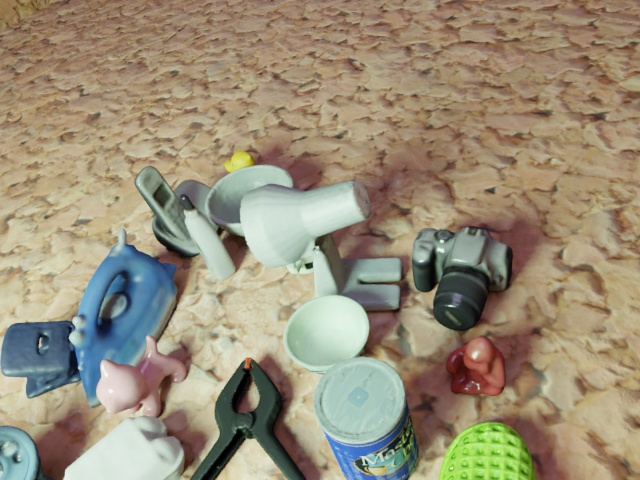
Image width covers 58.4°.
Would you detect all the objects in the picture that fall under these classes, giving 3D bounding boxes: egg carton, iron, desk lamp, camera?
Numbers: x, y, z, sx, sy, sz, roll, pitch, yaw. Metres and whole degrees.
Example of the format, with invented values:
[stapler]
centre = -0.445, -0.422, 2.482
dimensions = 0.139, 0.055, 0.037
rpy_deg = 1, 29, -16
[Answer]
[egg carton]
centre = -0.251, 0.300, 0.733
dimensions = 0.150, 0.069, 0.107
rpy_deg = -40, 48, -22
[iron]
centre = -0.325, 0.111, 0.892
dimensions = 0.118, 0.142, 0.258
rpy_deg = -1, 46, 17
[desk lamp]
centre = 0.008, 0.003, 0.844
dimensions = 0.203, 0.214, 0.118
rpy_deg = -4, 45, 14
[camera]
centre = 0.192, 0.051, 0.821
dimensions = 0.142, 0.101, 0.137
rpy_deg = 10, 50, 25

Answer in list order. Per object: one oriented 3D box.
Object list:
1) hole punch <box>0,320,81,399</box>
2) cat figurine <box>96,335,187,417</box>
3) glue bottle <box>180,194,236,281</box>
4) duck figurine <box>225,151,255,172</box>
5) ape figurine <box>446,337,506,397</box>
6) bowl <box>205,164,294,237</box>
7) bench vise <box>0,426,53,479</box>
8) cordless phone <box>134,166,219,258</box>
[hole punch]
centre = -0.431, 0.174, 0.899
dimensions = 0.101, 0.091, 0.108
rpy_deg = -21, 44, -3
[cat figurine]
centre = -0.261, 0.195, 0.806
dimensions = 0.067, 0.118, 0.128
rpy_deg = 9, 50, 25
[glue bottle]
centre = -0.195, -0.011, 0.950
dimensions = 0.037, 0.173, 0.077
rpy_deg = -36, 47, -18
[duck figurine]
centre = -0.138, -0.134, 1.119
dimensions = 0.104, 0.086, 0.077
rpy_deg = 5, 48, 21
[ape figurine]
centre = 0.201, 0.154, 0.722
dimensions = 0.076, 0.092, 0.077
rpy_deg = -34, 46, -16
[bowl]
centre = -0.120, -0.060, 1.047
dimensions = 0.167, 0.075, 0.167
rpy_deg = -9, 44, 9
[bench vise]
centre = -0.453, 0.285, 0.702
dimensions = 0.207, 0.220, 0.121
rpy_deg = -11, 44, 7
[cordless phone]
centre = -0.250, -0.074, 1.022
dimensions = 0.094, 0.185, 0.148
rpy_deg = 4, 48, 21
